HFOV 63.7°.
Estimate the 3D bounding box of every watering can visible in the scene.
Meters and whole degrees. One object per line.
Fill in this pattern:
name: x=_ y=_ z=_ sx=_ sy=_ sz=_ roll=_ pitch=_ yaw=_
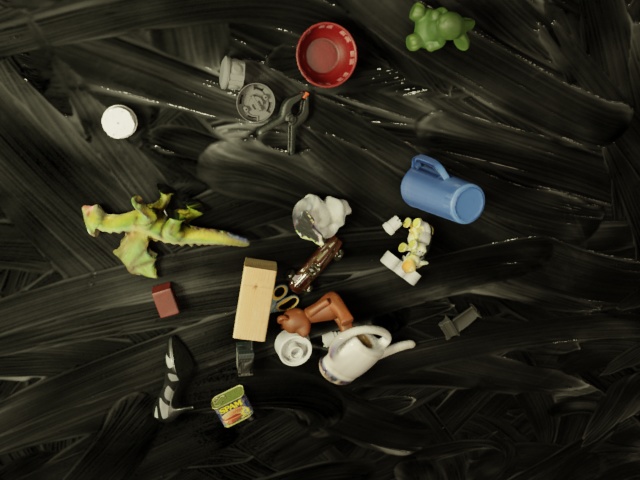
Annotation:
watering can: x=0.138 y=0.348 z=1.562 sx=0.222 sy=0.106 sz=0.344 roll=-46 pitch=138 yaw=19

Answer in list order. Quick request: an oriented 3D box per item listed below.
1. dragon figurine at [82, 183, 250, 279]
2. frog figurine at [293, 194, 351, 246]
dragon figurine: x=-0.415 y=0.000 z=1.344 sx=0.407 sy=0.125 sz=0.239 roll=30 pitch=114 yaw=-19
frog figurine: x=0.004 y=-0.072 z=1.434 sx=0.136 sy=0.121 sz=0.162 roll=52 pitch=51 yaw=-9
